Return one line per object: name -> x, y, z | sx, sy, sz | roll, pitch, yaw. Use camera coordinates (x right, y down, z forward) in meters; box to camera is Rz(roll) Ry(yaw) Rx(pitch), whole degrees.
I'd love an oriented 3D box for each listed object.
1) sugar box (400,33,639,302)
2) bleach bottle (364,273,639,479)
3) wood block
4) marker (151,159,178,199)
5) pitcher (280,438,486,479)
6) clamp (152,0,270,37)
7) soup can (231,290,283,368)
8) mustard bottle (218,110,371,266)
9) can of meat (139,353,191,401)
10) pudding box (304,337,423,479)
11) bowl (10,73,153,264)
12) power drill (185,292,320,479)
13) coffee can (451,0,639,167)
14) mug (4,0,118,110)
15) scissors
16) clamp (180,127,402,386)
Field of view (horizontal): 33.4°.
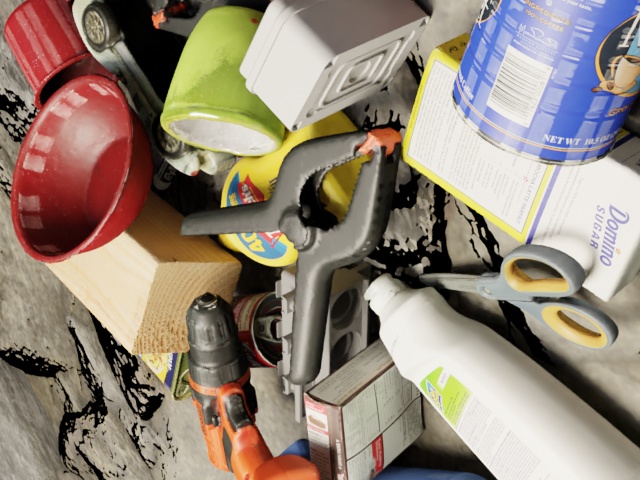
sugar box -> 0.137, -0.049, 0.683 | 0.176, 0.048, 0.093 | 37, 136, 24
bleach bottle -> 0.127, 0.112, 0.771 | 0.251, 0.068, 0.103 | 45, 147, 23
wood block -> -0.172, 0.013, 0.967 | 0.206, 0.090, 0.090 | 36, 115, 42
marker -> -0.140, -0.071, 1.001 | 0.020, 0.020, 0.121 | 53, 140, 13
pitcher -> 0.039, 0.261, 0.901 | 0.243, 0.144, 0.149 | -13, 106, 48
clamp -> -0.084, -0.216, 0.840 | 0.172, 0.039, 0.120 | -8, 102, 45
soup can -> -0.063, 0.082, 0.963 | 0.102, 0.068, 0.068 | -10, 104, 50
mustard bottle -> -0.031, -0.031, 0.872 | 0.192, 0.058, 0.096 | -29, 87, 52
can of meat -> -0.146, 0.097, 1.075 | 0.084, 0.057, 0.102 | 42, 136, 27
pudding box -> 0.037, 0.138, 0.847 | 0.039, 0.113, 0.090 | 12, 119, 35
bowl -> -0.189, -0.054, 0.890 | 0.162, 0.055, 0.162 | -15, 66, 38
power drill -> -0.057, 0.155, 0.861 | 0.188, 0.057, 0.184 | -127, 24, -52
coffee can -> 0.141, -0.126, 0.588 | 0.103, 0.102, 0.140 | 40, 136, 26
mug -> -0.235, -0.185, 0.994 | 0.117, 0.093, 0.081 | -41, 74, 35
scissors -> 0.135, 0.044, 0.737 | 0.096, 0.016, 0.202 | 45, 163, -3
clamp -> -0.005, 0.001, 0.777 | 0.210, 0.036, 0.164 | -41, 78, 38
